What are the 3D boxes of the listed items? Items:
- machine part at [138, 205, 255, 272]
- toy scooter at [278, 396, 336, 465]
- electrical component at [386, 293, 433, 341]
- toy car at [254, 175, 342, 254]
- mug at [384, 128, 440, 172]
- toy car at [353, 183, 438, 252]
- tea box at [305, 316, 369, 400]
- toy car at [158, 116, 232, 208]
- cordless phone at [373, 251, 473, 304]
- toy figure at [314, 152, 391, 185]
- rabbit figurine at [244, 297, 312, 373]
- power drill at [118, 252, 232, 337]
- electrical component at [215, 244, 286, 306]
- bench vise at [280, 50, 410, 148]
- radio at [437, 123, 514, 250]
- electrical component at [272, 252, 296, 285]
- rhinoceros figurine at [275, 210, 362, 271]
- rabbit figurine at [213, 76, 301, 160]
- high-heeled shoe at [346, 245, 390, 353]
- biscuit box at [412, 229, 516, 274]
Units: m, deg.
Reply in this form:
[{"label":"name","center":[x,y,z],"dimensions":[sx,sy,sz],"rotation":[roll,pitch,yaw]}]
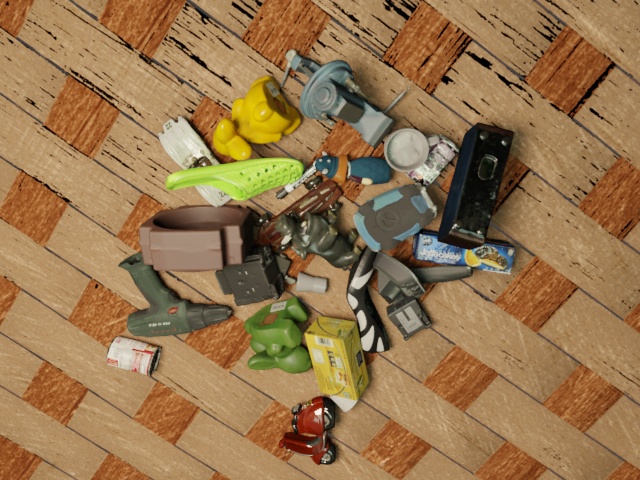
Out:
[{"label":"machine part","center":[-0.239,-0.006,1.068],"dimensions":[0.202,0.201,0.087],"rotation":[-2,107,4]},{"label":"toy scooter","center":[-0.030,0.442,1.245],"dimensions":[0.135,0.075,0.183],"rotation":[1,110,4]},{"label":"electrical component","center":[0.183,0.149,1.166],"dimensions":[0.075,0.048,0.119],"rotation":[-29,103,9]},{"label":"toy car","center":[-0.045,-0.052,1.122],"dimensions":[0.202,0.053,0.089],"rotation":[-34,98,12]},{"label":"mug","center":[0.173,-0.184,1.045],"dimensions":[0.110,0.107,0.080],"rotation":[-24,104,5]},{"label":"toy car","center":[0.153,-0.057,1.081],"dimensions":[0.162,0.103,0.109],"rotation":[-32,99,21]},{"label":"tea box","center":[0.038,0.254,1.158],"dimensions":[0.098,0.068,0.169],"rotation":[6,123,31]},{"label":"toy car","center":[-0.249,-0.160,1.101],"dimensions":[0.073,0.056,0.201],"rotation":[-35,101,12]},{"label":"cordless phone","center":[0.210,0.068,1.075],"dimensions":[0.184,0.146,0.089],"rotation":[-8,70,17]},{"label":"toy figure","center":[0.065,-0.141,1.085],"dimensions":[0.155,0.064,0.057],"rotation":[4,119,1]},{"label":"rabbit figurine","center":[-0.085,0.234,1.172],"dimensions":[0.159,0.121,0.170],"rotation":[-19,118,12]},{"label":"power drill","center":[-0.330,0.112,1.175],"dimensions":[0.232,0.086,0.207],"rotation":[-17,111,10]},{"label":"electrical component","center":[-0.154,0.077,1.143],"dimensions":[0.134,0.058,0.114],"rotation":[-12,108,24]},{"label":"bench vise","center":[0.029,-0.279,1.011],"dimensions":[0.241,0.223,0.128],"rotation":[47,124,24]},{"label":"radio","center":[0.293,-0.100,1.020],"dimensions":[0.073,0.131,0.229],"rotation":[14,88,2]},{"label":"electrical component","center":[-0.090,0.059,1.167],"dimensions":[0.094,0.021,0.063],"rotation":[25,105,4]},{"label":"rhinoceros figurine","center":[-0.002,-0.003,1.092],"dimensions":[0.190,0.073,0.112],"rotation":[30,123,-32]},{"label":"rabbit figurine","center":[-0.141,-0.213,1.047],"dimensions":[0.173,0.162,0.121],"rotation":[-26,115,27]},{"label":"high-heeled shoe","center":[0.120,0.130,1.148],"dimensions":[0.145,0.086,0.248],"rotation":[20,111,-4]},{"label":"biscuit box","center":[0.296,0.022,1.116],"dimensions":[0.203,0.063,0.059],"rotation":[8,104,1]}]
